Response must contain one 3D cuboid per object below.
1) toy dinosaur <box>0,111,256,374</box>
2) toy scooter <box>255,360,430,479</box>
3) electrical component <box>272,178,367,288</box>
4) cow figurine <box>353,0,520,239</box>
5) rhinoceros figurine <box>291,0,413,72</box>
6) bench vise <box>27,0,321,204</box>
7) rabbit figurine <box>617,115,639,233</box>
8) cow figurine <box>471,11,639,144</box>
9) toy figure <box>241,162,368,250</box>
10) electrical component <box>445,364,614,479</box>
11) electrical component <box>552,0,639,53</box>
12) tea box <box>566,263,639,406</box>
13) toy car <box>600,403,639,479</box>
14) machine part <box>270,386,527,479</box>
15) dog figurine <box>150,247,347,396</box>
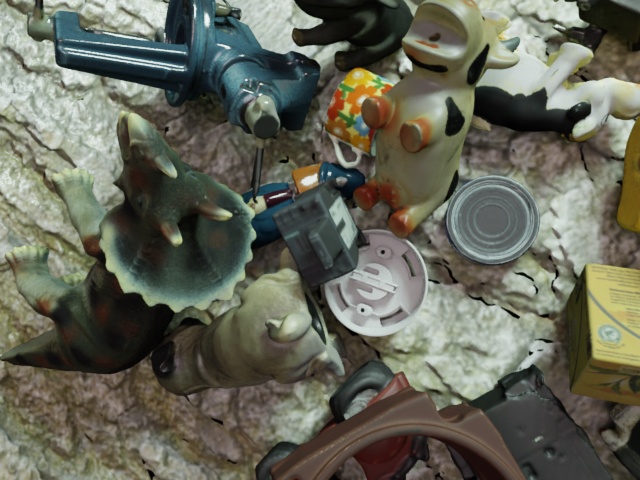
[{"bbox_3d":[-0.198,0.052,0.518,0.192,0.131,0.404,51,121,26],"label":"toy dinosaur"},{"bbox_3d":[0.039,0.213,0.507,0.184,0.075,0.135,-46,80,9],"label":"toy scooter"},{"bbox_3d":[-0.001,-0.001,0.452,0.048,0.119,0.074,-24,105,21],"label":"electrical component"},{"bbox_3d":[0.099,-0.109,0.460,0.127,0.194,0.086,-34,54,-31],"label":"cow figurine"},{"bbox_3d":[0.028,-0.213,0.475,0.112,0.190,0.073,0,86,26],"label":"rhinoceros figurine"},{"bbox_3d":[-0.130,-0.161,0.489,0.128,0.240,0.224,-58,41,44],"label":"bench vise"},{"bbox_3d":[0.354,-0.072,0.447,0.173,0.122,0.162,5,78,-2],"label":"rabbit figurine"},{"bbox_3d":[0.200,-0.131,0.491,0.167,0.068,0.098,31,99,16],"label":"cow figurine"},{"bbox_3d":[-0.028,-0.039,0.539,0.154,0.064,0.057,-26,97,6],"label":"toy figure"},{"bbox_3d":[0.184,0.197,0.484,0.115,0.058,0.134,-35,80,11],"label":"electrical component"},{"bbox_3d":[0.250,-0.199,0.472,0.078,0.102,0.045,42,100,21],"label":"electrical component"},{"bbox_3d":[0.299,0.086,0.438,0.170,0.068,0.098,9,51,14],"label":"tea box"},{"bbox_3d":[0.335,0.210,0.451,0.202,0.056,0.073,42,102,13],"label":"toy car"},{"bbox_3d":[0.066,0.231,0.402,0.201,0.087,0.201,-27,78,-9],"label":"machine part"},{"bbox_3d":[-0.084,0.101,0.495,0.191,0.172,0.121,-22,71,4],"label":"dog figurine"}]
